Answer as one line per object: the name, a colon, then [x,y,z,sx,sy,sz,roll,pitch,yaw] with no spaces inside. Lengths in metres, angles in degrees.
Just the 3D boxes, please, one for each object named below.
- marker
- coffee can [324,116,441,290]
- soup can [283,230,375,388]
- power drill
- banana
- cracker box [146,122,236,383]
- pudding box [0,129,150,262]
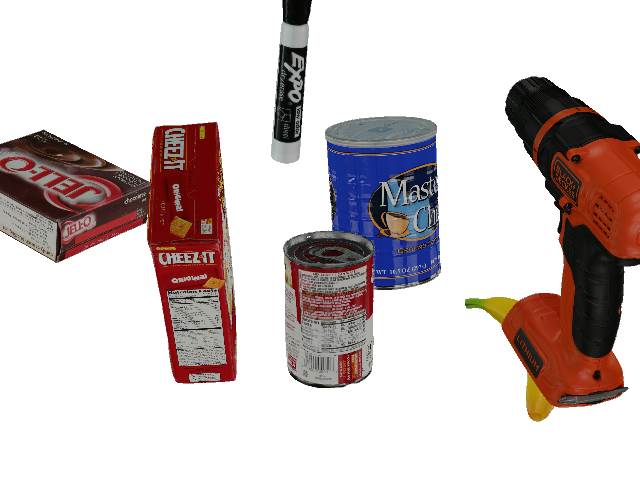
marker: [-0.018,-0.105,0.660,0.020,0.121,0.020,4,32,-3]
coffee can: [0.059,-0.037,0.996,0.103,0.140,0.103,-4,18,1]
soup can: [0.007,0.052,0.806,0.068,0.102,0.068,-1,21,0]
power drill: [0.164,0.002,0.713,0.057,0.188,0.184,-9,35,-11]
banana: [0.219,0.116,1.134,0.069,0.037,0.198,-26,35,2]
cracker box: [-0.126,0.016,1.065,0.072,0.164,0.214,-4,-43,-3]
pudding box: [-0.192,-0.034,0.755,0.114,0.039,0.089,24,30,26]
